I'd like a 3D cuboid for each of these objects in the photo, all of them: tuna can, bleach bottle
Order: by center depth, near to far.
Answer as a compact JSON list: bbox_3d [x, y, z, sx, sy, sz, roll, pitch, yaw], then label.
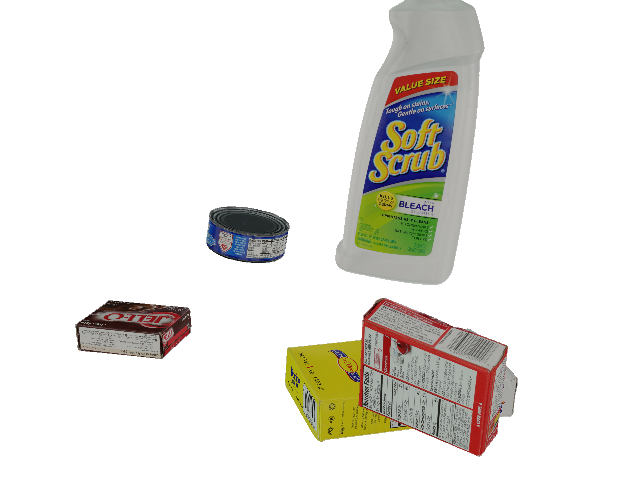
[{"bbox_3d":[0.073,-0.093,0.857,0.103,0.251,0.068,9,22,13],"label":"bleach bottle"},{"bbox_3d":[-0.077,-0.006,1.128,0.086,0.034,0.086,9,19,-3],"label":"tuna can"}]

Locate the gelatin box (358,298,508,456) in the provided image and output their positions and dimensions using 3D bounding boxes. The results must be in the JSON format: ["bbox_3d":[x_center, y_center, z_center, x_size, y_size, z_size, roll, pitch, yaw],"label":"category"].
[{"bbox_3d":[0.068,0.084,0.658,0.089,0.073,0.030,20,41,26],"label":"gelatin box"}]

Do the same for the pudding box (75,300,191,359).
[{"bbox_3d":[-0.224,0.107,1.288,0.114,0.039,0.090,2,15,15],"label":"pudding box"}]

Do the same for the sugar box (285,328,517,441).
[{"bbox_3d":[0.067,0.119,0.905,0.176,0.048,0.093,-7,26,-17],"label":"sugar box"}]
